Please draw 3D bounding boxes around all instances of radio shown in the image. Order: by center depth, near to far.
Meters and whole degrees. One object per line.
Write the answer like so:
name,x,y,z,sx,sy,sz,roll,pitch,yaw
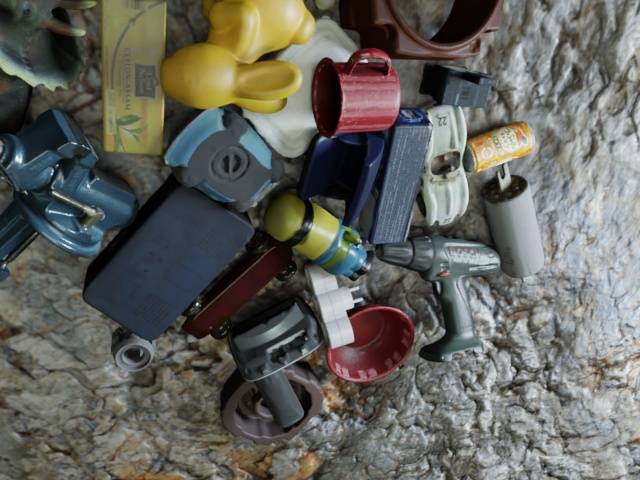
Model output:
radio,-0.214,0.020,0.751,0.229,0.073,0.131,-47,120,7

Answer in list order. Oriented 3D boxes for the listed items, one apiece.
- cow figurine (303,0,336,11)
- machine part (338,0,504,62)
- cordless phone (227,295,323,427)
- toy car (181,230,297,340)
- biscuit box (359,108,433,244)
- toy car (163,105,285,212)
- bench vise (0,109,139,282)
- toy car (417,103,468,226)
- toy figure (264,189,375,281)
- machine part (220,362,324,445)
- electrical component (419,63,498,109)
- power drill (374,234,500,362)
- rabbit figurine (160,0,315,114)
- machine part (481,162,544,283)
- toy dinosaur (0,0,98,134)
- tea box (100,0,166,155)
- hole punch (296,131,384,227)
cow figurine,-0.050,-0.330,0.618,0.098,0.068,0.167,-30,119,5
machine part,0.127,-0.320,0.640,0.201,0.087,0.200,-7,108,-26
cordless phone,-0.050,0.196,0.850,0.147,0.089,0.184,-27,96,-5
toy car,-0.126,0.069,0.817,0.202,0.053,0.089,-42,131,2
biscuit box,0.108,-0.090,0.788,0.063,0.059,0.202,-3,128,-16
toy car,-0.125,-0.114,0.688,0.109,0.103,0.161,-45,138,11
bench vise,-0.337,-0.028,0.626,0.240,0.129,0.223,-42,164,7
toy car,0.186,-0.111,0.822,0.073,0.056,0.201,-17,121,-9
toy figure,0.001,-0.005,0.788,0.180,0.089,0.082,38,96,-18
machine part,-0.086,0.277,0.941,0.179,0.056,0.179,-7,119,-13
electrical component,0.196,-0.209,0.736,0.075,0.119,0.047,-2,117,-21
power drill,0.197,0.093,0.896,0.232,0.086,0.207,-5,86,-24
rabbit figurine,-0.096,-0.208,0.596,0.162,0.122,0.173,41,74,-12
machine part,0.326,-0.021,0.905,0.079,0.079,0.242,-27,123,-3
toy dinosaur,-0.391,-0.147,0.581,0.192,0.131,0.404,26,113,-28
tea box,-0.214,-0.193,0.619,0.068,0.098,0.169,0,119,-17
hole punch,0.044,-0.093,0.733,0.116,0.092,0.142,-32,147,-45
